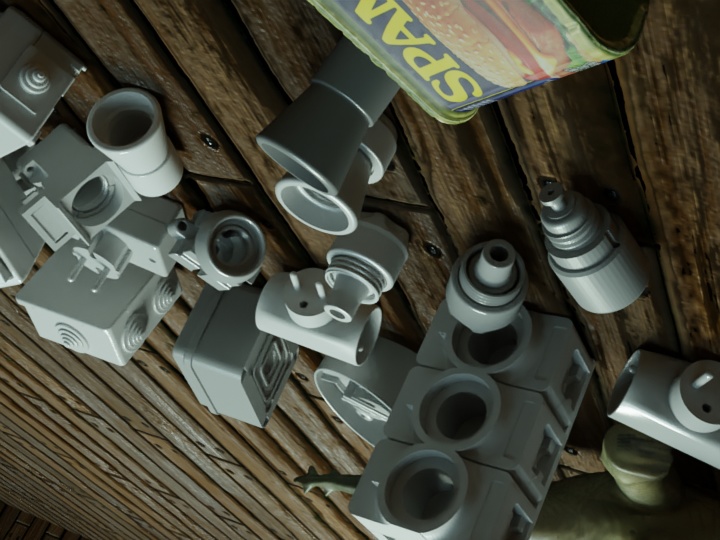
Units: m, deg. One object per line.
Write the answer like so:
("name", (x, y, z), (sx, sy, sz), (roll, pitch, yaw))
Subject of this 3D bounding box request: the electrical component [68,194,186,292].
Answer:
("electrical component", (-0.174, -0.019, 0.746), (0.083, 0.075, 0.047), (22, 156, 10))

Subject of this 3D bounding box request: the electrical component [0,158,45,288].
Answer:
("electrical component", (-0.253, -0.035, 0.681), (0.062, 0.061, 0.096), (-10, 128, 16))

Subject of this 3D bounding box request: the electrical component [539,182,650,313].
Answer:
("electrical component", (0.108, -0.013, 0.513), (0.040, 0.040, 0.078), (3, 146, 43))

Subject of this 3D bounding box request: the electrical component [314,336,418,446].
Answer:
("electrical component", (0.014, 0.092, 0.791), (0.099, 0.064, 0.099), (22, 156, 11))

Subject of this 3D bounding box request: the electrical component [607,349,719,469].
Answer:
("electrical component", (0.189, 0.074, 0.601), (0.077, 0.043, 0.079), (25, 156, 4))

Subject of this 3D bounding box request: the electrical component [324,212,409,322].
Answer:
("electrical component", (0.000, 0.000, 0.622), (0.043, 0.062, 0.043), (22, 156, 11))

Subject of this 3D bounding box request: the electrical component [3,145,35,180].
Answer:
("electrical component", (-0.262, -0.101, 0.712), (0.079, 0.043, 0.077), (23, 156, 8))

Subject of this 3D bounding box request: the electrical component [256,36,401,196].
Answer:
("electrical component", (-0.010, -0.072, 0.483), (0.044, 0.065, 0.044), (35, 174, 4))

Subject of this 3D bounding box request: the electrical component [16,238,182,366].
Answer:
("electrical component", (-0.195, 0.018, 0.819), (0.100, 0.099, 0.048), (16, 141, 23))

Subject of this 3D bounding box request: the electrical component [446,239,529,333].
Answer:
("electrical component", (0.071, 0.005, 0.584), (0.043, 0.043, 0.062), (23, 155, 8))

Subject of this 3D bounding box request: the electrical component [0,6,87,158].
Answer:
("electrical component", (-0.209, -0.108, 0.620), (0.061, 0.061, 0.096), (40, 153, -27))

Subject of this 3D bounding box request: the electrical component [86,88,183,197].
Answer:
("electrical component", (-0.130, -0.072, 0.639), (0.044, 0.044, 0.065), (19, 160, 17))

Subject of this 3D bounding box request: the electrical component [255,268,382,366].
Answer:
("electrical component", (-0.030, 0.024, 0.727), (0.077, 0.043, 0.079), (19, 154, 18))

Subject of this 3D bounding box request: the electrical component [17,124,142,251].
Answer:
("electrical component", (-0.182, -0.057, 0.688), (0.064, 0.081, 0.042), (39, 165, 33))

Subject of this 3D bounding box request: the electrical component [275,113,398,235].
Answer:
("electrical component", (-0.011, -0.052, 0.536), (0.045, 0.055, 0.045), (22, 156, 11))

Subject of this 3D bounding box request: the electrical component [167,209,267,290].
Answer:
("electrical component", (-0.091, -0.014, 0.710), (0.066, 0.048, 0.055), (37, 162, -21))

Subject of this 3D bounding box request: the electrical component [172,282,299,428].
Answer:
("electrical component", (-0.094, 0.064, 0.829), (0.057, 0.078, 0.113), (17, 154, 14))

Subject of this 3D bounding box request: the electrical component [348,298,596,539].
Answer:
("electrical component", (0.067, 0.096, 0.638), (0.089, 0.150, 0.061), (10, 152, 34))

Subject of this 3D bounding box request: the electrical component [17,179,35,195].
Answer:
("electrical component", (-0.270, -0.041, 0.781), (0.064, 0.099, 0.099), (34, 156, 0))
